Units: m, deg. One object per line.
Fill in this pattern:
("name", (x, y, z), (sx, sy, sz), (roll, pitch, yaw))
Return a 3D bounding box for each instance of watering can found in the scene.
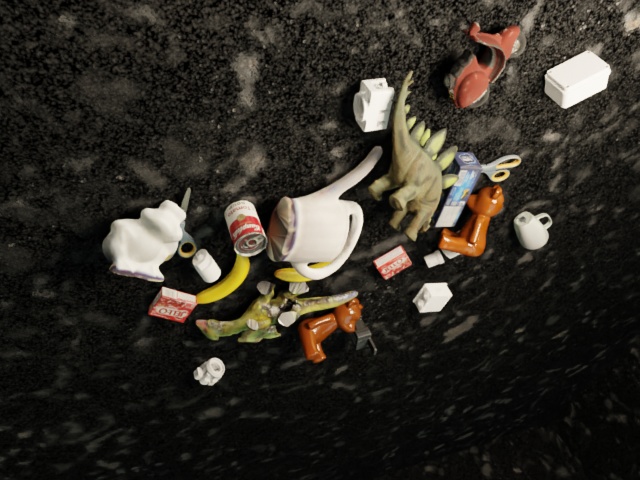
("watering can", (0.003, -0.057, 1.132), (0.224, 0.106, 0.341), (2, 119, -30))

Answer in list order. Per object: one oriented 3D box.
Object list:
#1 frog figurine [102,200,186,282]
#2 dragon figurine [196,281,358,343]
("frog figurine", (-0.341, -0.009, 1.009), (0.136, 0.123, 0.160), (23, 86, -32))
("dragon figurine", (-0.119, 0.207, 1.373), (0.411, 0.124, 0.238), (0, 151, -26))
